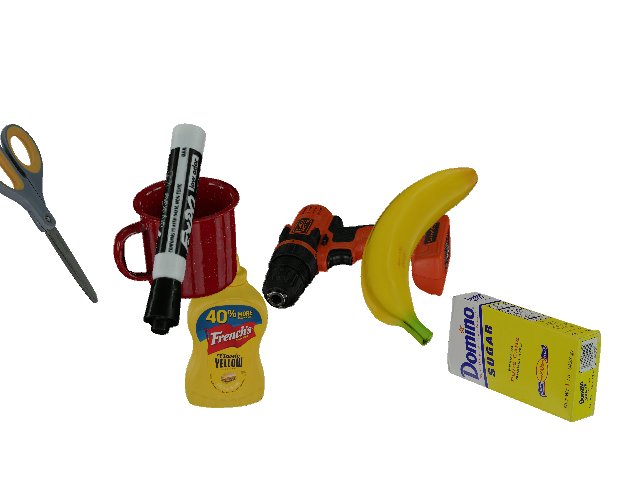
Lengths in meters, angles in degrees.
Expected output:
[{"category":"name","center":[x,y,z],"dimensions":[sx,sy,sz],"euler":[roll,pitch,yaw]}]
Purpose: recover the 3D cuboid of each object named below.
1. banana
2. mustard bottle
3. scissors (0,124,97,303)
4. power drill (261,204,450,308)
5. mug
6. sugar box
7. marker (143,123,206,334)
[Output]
[{"category":"banana","center":[0.074,0.002,0.850],"dimensions":[0.069,0.197,0.037],"euler":[24,-41,-2]},{"category":"mustard bottle","center":[-0.112,0.105,1.284],"dimensions":[0.096,0.192,0.058],"euler":[0,20,-12]},{"category":"scissors","center":[-0.276,-0.036,1.075],"dimensions":[0.016,0.201,0.096],"euler":[-24,28,26]},{"category":"power drill","center":[0.041,0.018,1.146],"dimensions":[0.188,0.057,0.184],"euler":[3,31,13]},{"category":"mug","center":[-0.127,0.002,0.944],"dimensions":[0.117,0.081,0.093],"euler":[-18,32,-29]},{"category":"sugar box","center":[0.214,0.121,1.146],"dimensions":[0.048,0.093,0.177],"euler":[-8,16,-41]},{"category":"marker","center":[-0.079,-0.007,0.582],"dimensions":[0.020,0.121,0.020],"euler":[4,-24,2]}]
